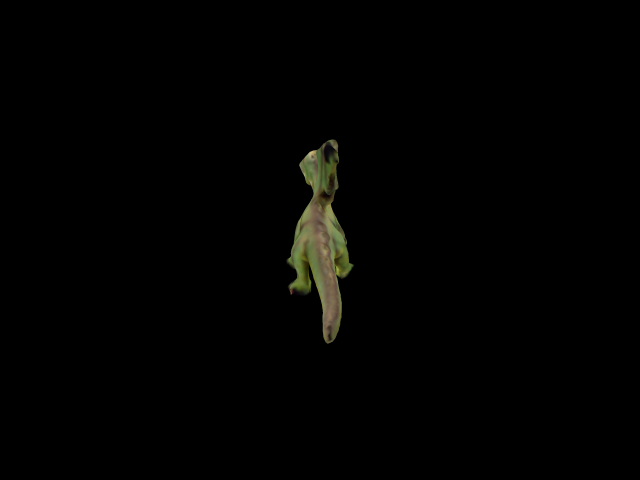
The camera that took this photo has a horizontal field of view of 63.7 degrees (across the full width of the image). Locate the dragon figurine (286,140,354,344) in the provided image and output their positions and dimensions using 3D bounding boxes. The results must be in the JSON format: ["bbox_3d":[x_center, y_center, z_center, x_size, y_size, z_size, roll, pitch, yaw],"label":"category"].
[{"bbox_3d":[0.003,-0.043,0.850,0.122,0.238,0.417,-3,24,-7],"label":"dragon figurine"}]
